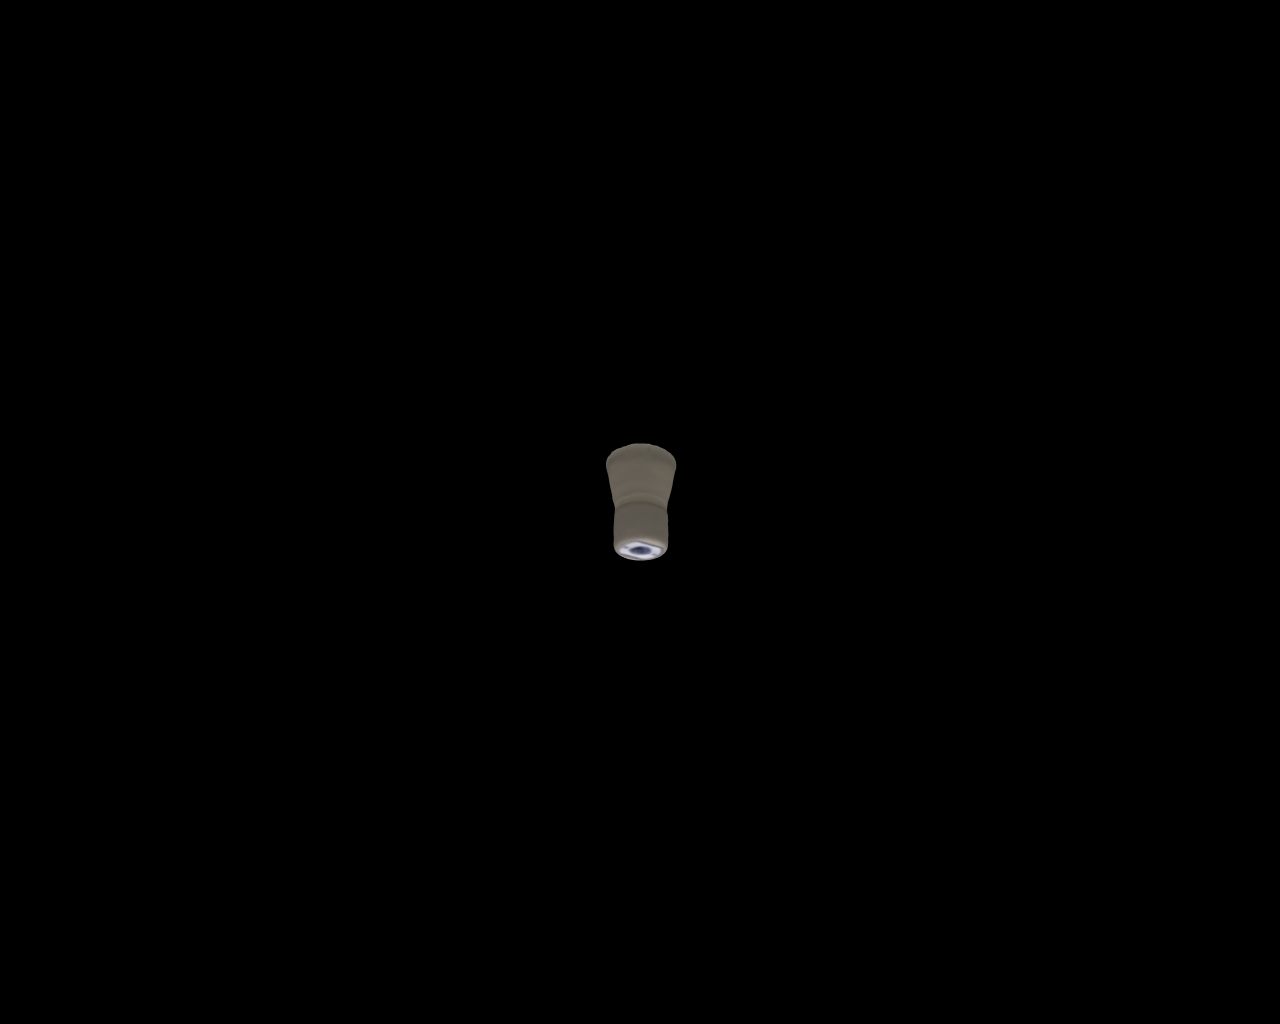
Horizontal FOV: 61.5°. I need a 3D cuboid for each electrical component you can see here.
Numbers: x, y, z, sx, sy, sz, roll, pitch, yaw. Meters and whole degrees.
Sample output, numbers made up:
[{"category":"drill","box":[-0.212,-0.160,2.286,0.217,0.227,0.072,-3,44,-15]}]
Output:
[{"category":"electrical component","box":[0.001,-0.003,0.650,0.044,0.065,0.044,0,-28,0]}]
